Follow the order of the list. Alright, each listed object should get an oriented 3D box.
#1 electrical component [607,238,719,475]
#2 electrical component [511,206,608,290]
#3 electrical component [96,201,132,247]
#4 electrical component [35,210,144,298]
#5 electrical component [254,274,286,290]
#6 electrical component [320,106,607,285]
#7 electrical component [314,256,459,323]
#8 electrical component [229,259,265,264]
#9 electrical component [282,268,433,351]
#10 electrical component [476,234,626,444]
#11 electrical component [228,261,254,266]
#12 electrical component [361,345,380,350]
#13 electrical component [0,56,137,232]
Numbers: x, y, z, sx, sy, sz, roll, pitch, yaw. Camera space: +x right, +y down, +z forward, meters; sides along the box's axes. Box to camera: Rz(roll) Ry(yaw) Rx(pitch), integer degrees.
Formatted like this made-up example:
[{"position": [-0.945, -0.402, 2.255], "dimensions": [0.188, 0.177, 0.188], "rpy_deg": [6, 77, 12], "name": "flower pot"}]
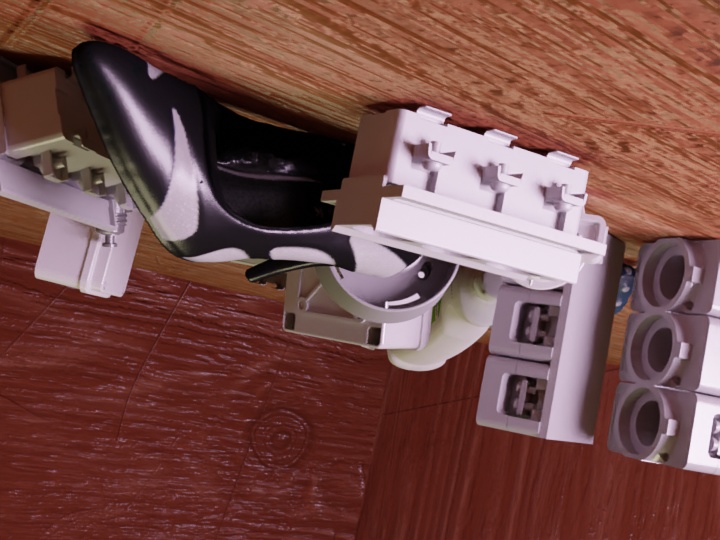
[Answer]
[{"position": [0.224, 0.058, 0.733], "dimensions": [0.062, 0.150, 0.089], "rpy_deg": [12, 175, -20], "name": "electrical component"}, {"position": [0.110, -0.019, 0.655], "dimensions": [0.078, 0.058, 0.057], "rpy_deg": [10, 172, 15], "name": "electrical component"}, {"position": [-0.196, -0.057, 0.849], "dimensions": [0.040, 0.078, 0.040], "rpy_deg": [4, -172, 0], "name": "electrical component"}, {"position": [-0.222, -0.037, 0.908], "dimensions": [0.057, 0.113, 0.078], "rpy_deg": [14, 176, 4], "name": "electrical component"}, {"position": [-0.063, -0.007, 1.130], "dimensions": [0.079, 0.063, 0.121], "rpy_deg": [14, 179, -33], "name": "electrical component"}, {"position": [0.054, -0.036, 0.540], "dimensions": [0.121, 0.063, 0.079], "rpy_deg": [14, 175, -29], "name": "electrical component"}, {"position": [0.019, -0.015, 0.711], "dimensions": [0.099, 0.099, 0.064], "rpy_deg": [12, 169, -6], "name": "electrical component"}, {"position": [-0.078, -0.033, 0.911], "dimensions": [0.062, 0.061, 0.096], "rpy_deg": [12, 175, -5], "name": "electrical component"}, {"position": [0.000, 0.000, 0.804], "dimensions": [0.109, 0.108, 0.056], "rpy_deg": [7, -178, 44], "name": "electrical component"}, {"position": [0.134, 0.043, 0.769], "dimensions": [0.062, 0.150, 0.089], "rpy_deg": [7, 174, 34], "name": "electrical component"}, {"position": [-0.087, -0.031, 0.995], "dimensions": [0.089, 0.055, 0.050], "rpy_deg": [10, 175, 13], "name": "electrical component"}, {"position": [0.005, 0.030, 1.188], "dimensions": [0.056, 0.108, 0.108], "rpy_deg": [14, 176, 6], "name": "electrical component"}, {"position": [-0.164, -0.073, 0.614], "dimensions": [0.063, 0.078, 0.121], "rpy_deg": [-13, 169, 14], "name": "electrical component"}]
